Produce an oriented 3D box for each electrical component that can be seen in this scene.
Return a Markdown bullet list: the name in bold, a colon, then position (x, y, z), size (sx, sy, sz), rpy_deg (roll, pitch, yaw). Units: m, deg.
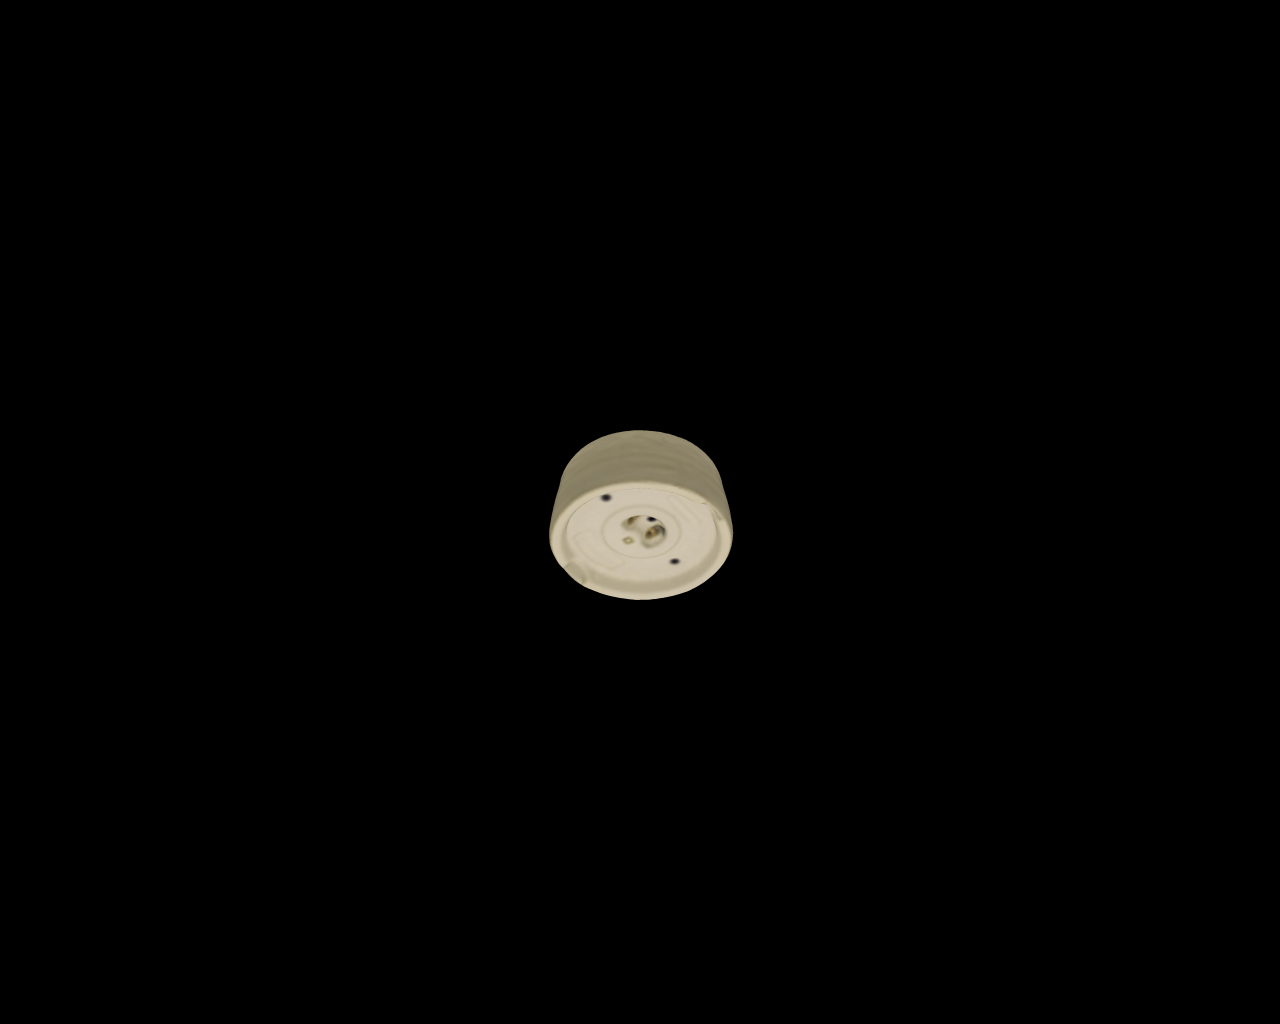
- **electrical component**: position (0.001, -0.003, 0.650), size (0.108, 0.060, 0.108), rpy_deg (0, -43, 0)
